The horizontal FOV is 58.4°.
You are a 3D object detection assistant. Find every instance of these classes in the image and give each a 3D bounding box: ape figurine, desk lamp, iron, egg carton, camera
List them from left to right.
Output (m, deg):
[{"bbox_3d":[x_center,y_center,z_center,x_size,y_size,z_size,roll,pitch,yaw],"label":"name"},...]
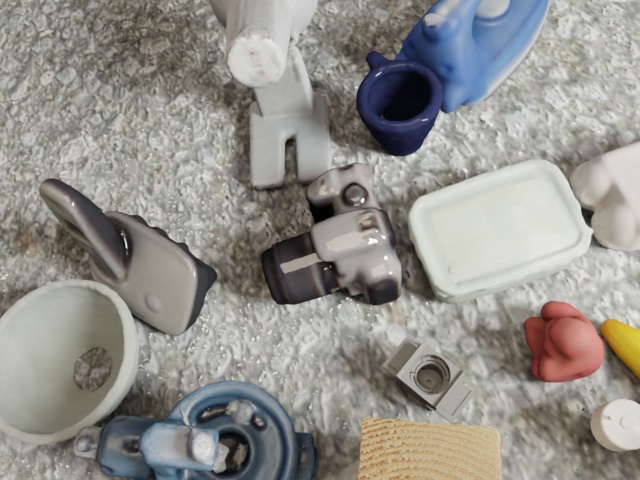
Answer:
[{"bbox_3d":[-0.049,-0.194,0.624,0.118,0.214,0.203,-7,66,7],"label":"desk lamp"},{"bbox_3d":[0.005,0.002,0.595,0.137,0.101,0.143,-18,66,2],"label":"camera"},{"bbox_3d":[0.195,-0.275,0.656,0.118,0.142,0.258,39,79,22],"label":"iron"},{"bbox_3d":[0.224,0.093,0.524,0.076,0.092,0.078,30,75,20],"label":"ape figurine"},{"bbox_3d":[0.338,-0.050,0.576,0.150,0.069,0.107,-20,66,1],"label":"egg carton"}]

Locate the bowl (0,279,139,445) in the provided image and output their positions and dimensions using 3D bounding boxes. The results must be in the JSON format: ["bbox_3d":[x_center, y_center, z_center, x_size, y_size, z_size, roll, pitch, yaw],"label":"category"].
[{"bbox_3d":[-0.258,0.130,0.601,0.167,0.075,0.167,-3,67,8],"label":"bowl"}]

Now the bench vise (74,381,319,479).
[{"bbox_3d":[-0.117,0.185,0.473,0.207,0.220,0.121,-16,66,3],"label":"bench vise"}]

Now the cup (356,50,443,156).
[{"bbox_3d":[0.084,-0.148,0.647,0.091,0.095,0.117,-26,66,-2],"label":"cup"}]

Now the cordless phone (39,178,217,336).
[{"bbox_3d":[-0.195,0.015,0.577,0.147,0.185,0.094,25,74,19],"label":"cordless phone"}]
